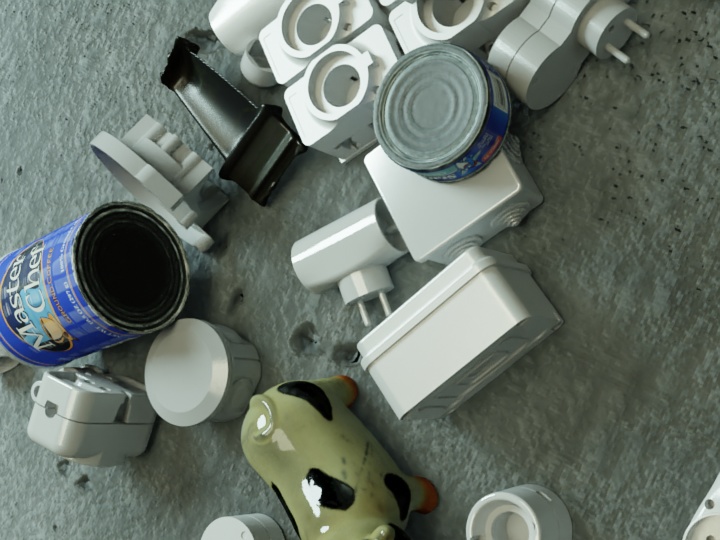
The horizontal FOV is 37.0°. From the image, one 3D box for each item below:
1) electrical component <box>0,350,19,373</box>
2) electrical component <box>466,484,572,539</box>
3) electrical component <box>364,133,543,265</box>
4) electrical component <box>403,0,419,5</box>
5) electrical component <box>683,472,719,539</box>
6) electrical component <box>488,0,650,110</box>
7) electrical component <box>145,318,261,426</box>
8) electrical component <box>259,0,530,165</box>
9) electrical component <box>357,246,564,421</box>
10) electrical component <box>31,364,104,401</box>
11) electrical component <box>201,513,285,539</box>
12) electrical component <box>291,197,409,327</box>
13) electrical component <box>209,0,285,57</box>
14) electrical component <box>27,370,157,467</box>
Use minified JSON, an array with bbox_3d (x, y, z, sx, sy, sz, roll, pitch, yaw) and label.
[{"bbox_3d":[-0.320,0.043,0.951,0.079,0.043,0.077,-30,68,24],"label":"electrical component"},{"bbox_3d":[0.099,0.163,0.674,0.055,0.047,0.055,-5,80,31],"label":"electrical component"},{"bbox_3d":[0.064,-0.061,0.727,0.100,0.048,0.099,-36,66,22],"label":"electrical component"},{"bbox_3d":[0.032,-0.212,0.699,0.066,0.048,0.055,-30,76,25],"label":"electrical component"},{"bbox_3d":[0.223,0.164,0.599,0.079,0.044,0.077,27,97,32],"label":"electrical component"},{"bbox_3d":[0.151,-0.160,0.686,0.074,0.052,0.138,45,106,28],"label":"electrical component"},{"bbox_3d":[-0.120,0.078,0.818,0.080,0.051,0.080,-5,80,31],"label":"electrical component"},{"bbox_3d":[0.025,-0.173,0.761,0.186,0.060,0.105,-32,67,24],"label":"electrical component"},{"bbox_3d":[0.064,0.042,0.695,0.113,0.078,0.057,-41,67,20],"label":"electrical component"},{"bbox_3d":[-0.240,0.100,0.882,0.048,0.062,0.048,-5,81,31],"label":"electrical component"},{"bbox_3d":[-0.087,0.244,0.760,0.052,0.074,0.138,-19,73,28],"label":"electrical component"},{"bbox_3d":[0.000,0.000,0.761,0.077,0.043,0.079,-26,79,30],"label":"electrical component"},{"bbox_3d":[-0.082,-0.221,0.844,0.077,0.043,0.079,-33,68,23],"label":"electrical component"},{"bbox_3d":[-0.207,0.116,0.840,0.054,0.095,0.059,19,93,32],"label":"electrical component"}]
